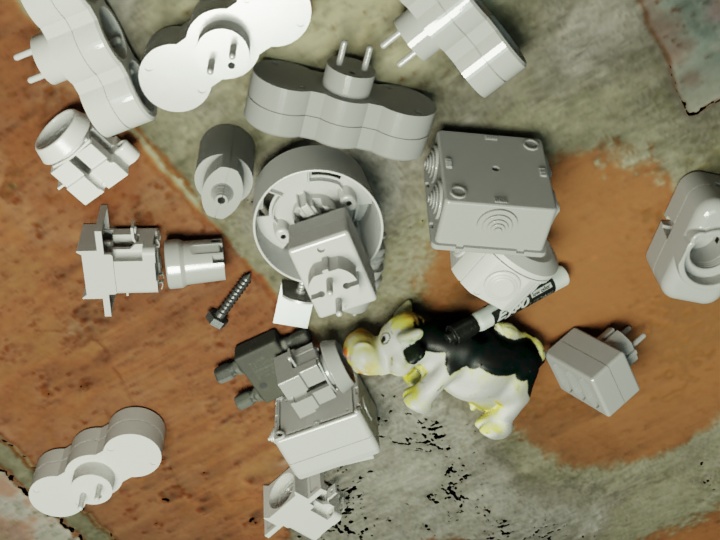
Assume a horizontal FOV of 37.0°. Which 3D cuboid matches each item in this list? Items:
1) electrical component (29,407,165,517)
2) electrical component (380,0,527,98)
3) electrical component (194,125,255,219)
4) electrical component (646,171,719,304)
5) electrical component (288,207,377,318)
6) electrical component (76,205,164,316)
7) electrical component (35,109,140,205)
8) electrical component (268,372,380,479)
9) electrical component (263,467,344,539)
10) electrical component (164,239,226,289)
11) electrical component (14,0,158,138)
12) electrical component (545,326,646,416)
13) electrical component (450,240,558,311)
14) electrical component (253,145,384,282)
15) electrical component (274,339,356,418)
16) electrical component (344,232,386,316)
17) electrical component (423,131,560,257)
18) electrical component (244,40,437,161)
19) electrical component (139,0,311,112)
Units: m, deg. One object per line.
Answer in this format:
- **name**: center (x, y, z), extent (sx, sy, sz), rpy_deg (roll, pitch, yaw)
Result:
- **electrical component**: center (-0.239, 0.185, 0.969), extent (0.138, 0.073, 0.052), rpy_deg (-30, 120, 15)
- **electrical component**: center (0.049, -0.174, 0.763), extent (0.074, 0.052, 0.138), rpy_deg (-36, 118, 19)
- **electrical component**: center (-0.101, -0.072, 0.804), extent (0.043, 0.081, 0.043), rpy_deg (-2, 123, -2)
- **electrical component**: center (0.278, -0.023, 0.872), extent (0.054, 0.059, 0.095), rpy_deg (10, 122, -10)
- **electrical component**: center (-0.020, 0.005, 0.794), extent (0.047, 0.076, 0.065), rpy_deg (-18, 121, 8)
- **electrical component**: center (-0.191, -0.007, 0.865), extent (0.064, 0.042, 0.081), rpy_deg (0, 124, -4)
- **electrical component**: center (-0.210, -0.088, 0.810), extent (0.066, 0.048, 0.055), rpy_deg (-32, 127, 17)
- **electrical component**: center (-0.034, 0.142, 0.961), extent (0.096, 0.061, 0.061), rpy_deg (-20, 122, 10)
- **electrical component**: center (-0.054, 0.222, 1.024), extent (0.064, 0.042, 0.081), rpy_deg (36, 115, -25)
- **electrical component**: center (-0.133, -0.007, 0.871), extent (0.046, 0.040, 0.040), rpy_deg (-6, 124, -6)
- **electrical component**: center (-0.208, -0.154, 0.761), extent (0.074, 0.052, 0.138), rpy_deg (-19, 122, 9)
- **electrical component**: center (0.215, 0.076, 0.935), extent (0.077, 0.066, 0.047), rpy_deg (-39, 122, -13)
- **electrical component**: center (0.114, -0.011, 0.859), extent (0.080, 0.080, 0.051), rpy_deg (27, 123, -19)
- **electrical component**: center (-0.035, -0.044, 0.833), extent (0.099, 0.064, 0.099), rpy_deg (-6, 135, -6)
- **electrical component**: center (-0.037, 0.089, 0.914), extent (0.055, 0.048, 0.066), rpy_deg (-25, 125, 5)
- **electrical component**: center (0.000, 0.000, 0.882), extent (0.040, 0.040, 0.078), rpy_deg (19, 120, -15)
- **electrical component**: center (0.098, -0.060, 0.815), extent (0.100, 0.099, 0.048), rpy_deg (4, 135, -6)
- **electrical component**: center (-0.010, -0.132, 0.787), extent (0.138, 0.052, 0.073), rpy_deg (10, 122, -10)
- **electrical component**: center (-0.095, -0.158, 0.753), extent (0.138, 0.073, 0.052), rpy_deg (-31, 120, 16)
